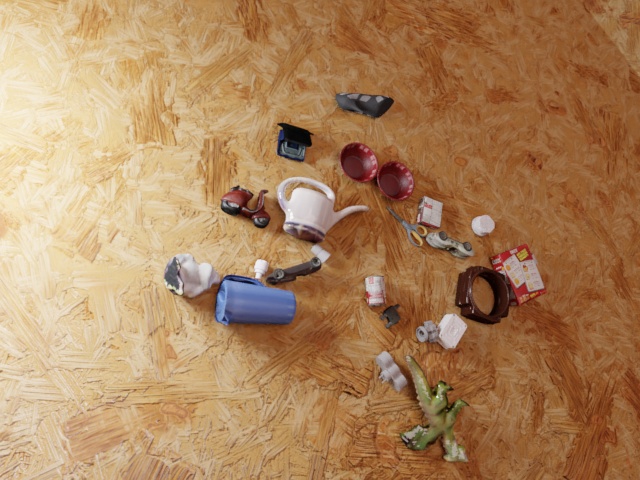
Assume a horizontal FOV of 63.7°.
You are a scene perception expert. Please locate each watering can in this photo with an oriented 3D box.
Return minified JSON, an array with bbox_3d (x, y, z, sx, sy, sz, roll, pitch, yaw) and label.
[{"bbox_3d":[0.006,-0.091,1.810,0.346,0.228,0.103,20,-20,-16],"label":"watering can"}]

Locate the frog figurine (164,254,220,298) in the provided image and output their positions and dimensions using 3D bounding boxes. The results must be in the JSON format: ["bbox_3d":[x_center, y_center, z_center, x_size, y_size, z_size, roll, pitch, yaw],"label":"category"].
[{"bbox_3d":[-0.398,0.108,1.605,0.121,0.139,0.160,-35,-18,32],"label":"frog figurine"}]

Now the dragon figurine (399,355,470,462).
[{"bbox_3d":[0.371,0.608,1.763,0.408,0.245,0.121,42,-17,-9],"label":"dragon figurine"}]
